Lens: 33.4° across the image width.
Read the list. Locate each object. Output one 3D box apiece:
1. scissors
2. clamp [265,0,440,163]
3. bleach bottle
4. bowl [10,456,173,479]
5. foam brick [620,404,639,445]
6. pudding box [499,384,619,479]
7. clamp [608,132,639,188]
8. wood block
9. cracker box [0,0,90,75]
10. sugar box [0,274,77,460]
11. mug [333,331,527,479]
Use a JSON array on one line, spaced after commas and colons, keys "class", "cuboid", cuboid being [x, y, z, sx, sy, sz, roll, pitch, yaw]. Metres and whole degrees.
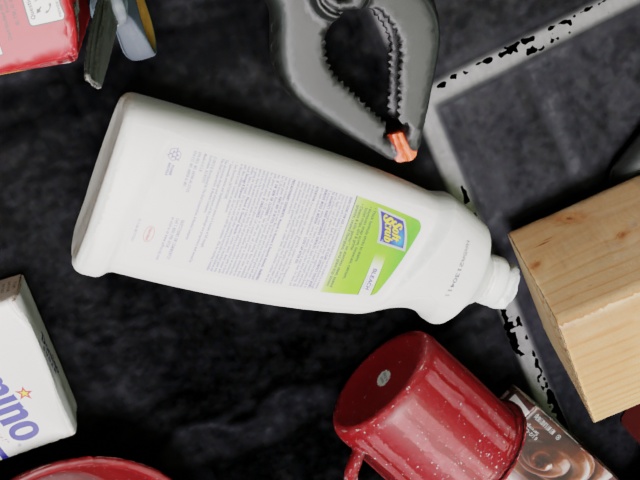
[{"class": "scissors", "cuboid": [-0.091, -0.095, 0.490, 0.016, 0.202, 0.096, -13, 135, 1]}, {"class": "clamp", "cuboid": [0.015, -0.143, 0.569, 0.164, 0.036, 0.210, -31, 108, 1]}, {"class": "bleach bottle", "cuboid": [-0.004, 0.001, 0.603, 0.250, 0.068, 0.103, 17, 105, -19]}, {"class": "bowl", "cuboid": [-0.151, 0.189, 0.631, 0.161, 0.055, 0.162, -8, 111, -23]}, {"class": "foam brick", "cuboid": [0.249, 0.119, 0.700, 0.078, 0.051, 0.053, 19, 105, -17]}, {"class": "pudding box", "cuboid": [0.134, 0.160, 0.695, 0.090, 0.039, 0.113, -45, 114, 6]}, {"class": "clamp", "cuboid": [0.233, -0.094, 0.630, 0.120, 0.039, 0.171, -9, 113, -14]}, {"class": "wood block", "cuboid": [0.228, 0.009, 0.614, 0.206, 0.090, 0.090, -24, 126, 6]}, {"class": "cracker box", "cuboid": [-0.213, -0.096, 0.471, 0.213, 0.164, 0.072, -15, 109, -6]}, {"class": "sugar box", "cuboid": [-0.235, 0.092, 0.596, 0.176, 0.048, 0.093, -18, 112, -3]}, {"class": "mug", "cuboid": [0.055, 0.118, 0.635, 0.081, 0.093, 0.117, 43, 69, -16]}]
